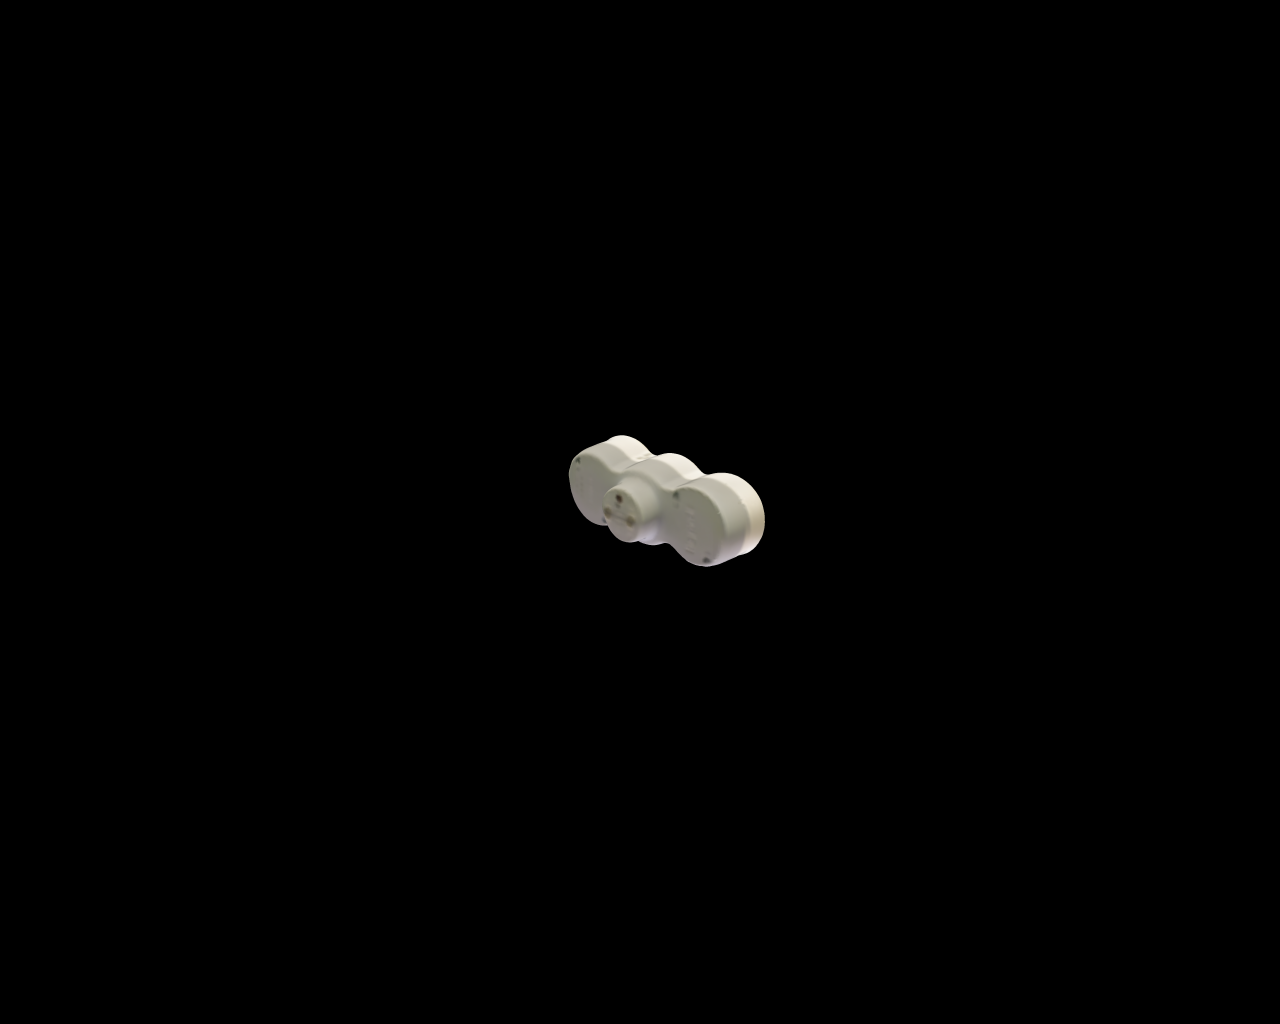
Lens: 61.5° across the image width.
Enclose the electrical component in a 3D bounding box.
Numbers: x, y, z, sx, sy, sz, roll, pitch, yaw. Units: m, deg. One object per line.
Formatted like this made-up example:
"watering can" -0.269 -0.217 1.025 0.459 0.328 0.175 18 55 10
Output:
"electrical component" 0.001 -0.003 0.650 0.074 0.052 0.138 -22 32 -40
